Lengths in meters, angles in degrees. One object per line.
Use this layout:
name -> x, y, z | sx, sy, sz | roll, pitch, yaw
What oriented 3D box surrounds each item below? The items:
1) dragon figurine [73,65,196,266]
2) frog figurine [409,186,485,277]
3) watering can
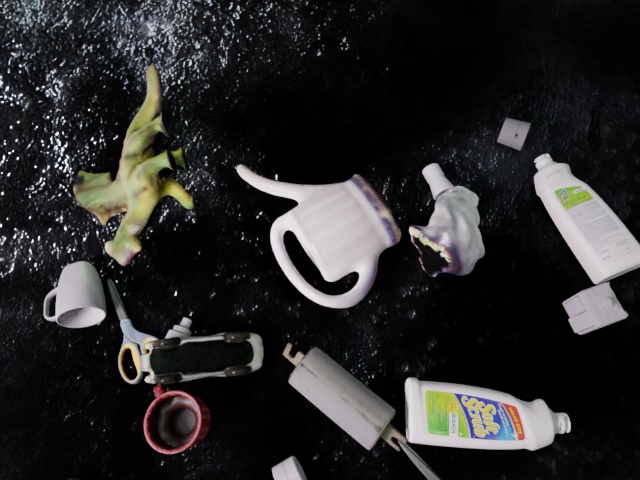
dragon figurine -> -0.387, -0.143, 1.020 | 0.242, 0.120, 0.417 | -20, 67, 5
frog figurine -> 0.248, -0.020, 0.915 | 0.161, 0.122, 0.136 | -42, 105, -19
watering can -> 0.003, -0.048, 0.945 | 0.225, 0.102, 0.352 | -29, 70, -8
